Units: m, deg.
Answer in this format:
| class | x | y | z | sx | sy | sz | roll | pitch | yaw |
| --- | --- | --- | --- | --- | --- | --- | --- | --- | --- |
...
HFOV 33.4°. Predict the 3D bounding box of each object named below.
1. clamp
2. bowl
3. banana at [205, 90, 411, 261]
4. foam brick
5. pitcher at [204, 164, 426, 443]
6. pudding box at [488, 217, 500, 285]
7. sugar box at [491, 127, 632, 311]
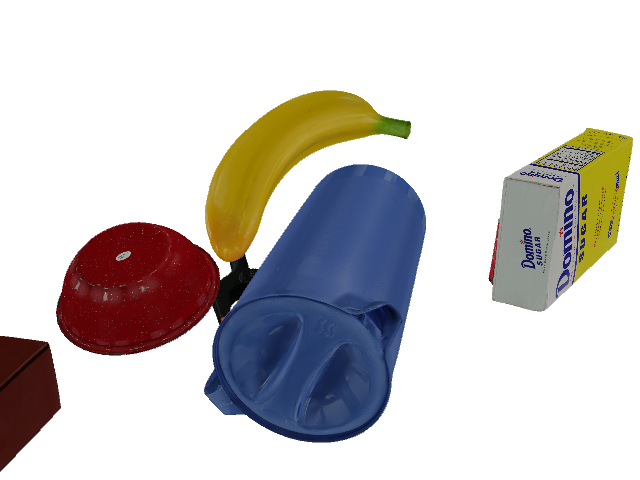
| class | x | y | z | sx | sy | sz | roll | pitch | yaw |
| --- | --- | --- | --- | --- | --- | --- | --- | --- | --- |
| clamp | -0.068 | 0.049 | 1.249 | 0.120 | 0.039 | 0.171 | -1 | 39 | 13 |
| bowl | -0.180 | 0.032 | 1.011 | 0.162 | 0.055 | 0.162 | -7 | 41 | 6 |
| banana | -0.020 | -0.053 | 0.670 | 0.070 | 0.037 | 0.197 | 25 | 42 | 26 |
| foam brick | -0.210 | 0.102 | 0.675 | 0.053 | 0.051 | 0.078 | 6 | 29 | 22 |
| pitcher | 0.005 | 0.041 | 0.862 | 0.149 | 0.145 | 0.242 | 12 | 32 | 10 |
| pudding box | 0.232 | 0.002 | 1.102 | 0.113 | 0.090 | 0.039 | -22 | 49 | -21 |
| sugar box | 0.182 | -0.020 | 0.787 | 0.048 | 0.093 | 0.175 | 13 | 23 | 26 |
